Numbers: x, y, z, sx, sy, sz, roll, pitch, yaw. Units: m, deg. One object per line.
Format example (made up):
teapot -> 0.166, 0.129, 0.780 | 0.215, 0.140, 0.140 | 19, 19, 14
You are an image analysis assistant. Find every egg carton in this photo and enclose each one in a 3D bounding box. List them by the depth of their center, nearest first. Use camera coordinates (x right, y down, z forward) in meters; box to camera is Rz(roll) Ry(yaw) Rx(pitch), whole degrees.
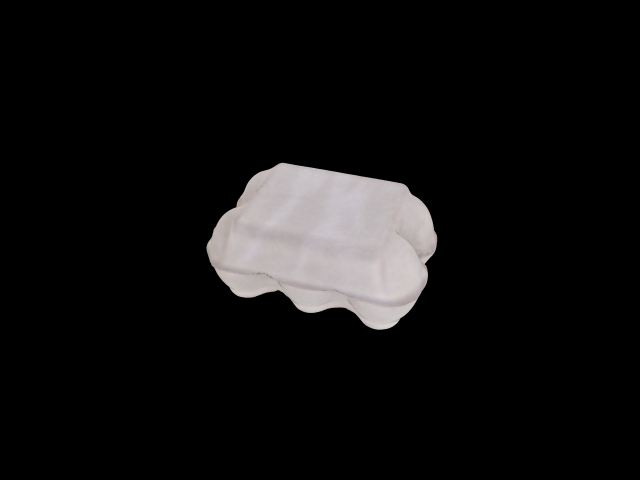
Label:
egg carton -> 0.004, 0.001, 0.400 | 0.150, 0.069, 0.107 | 11, 39, 13
